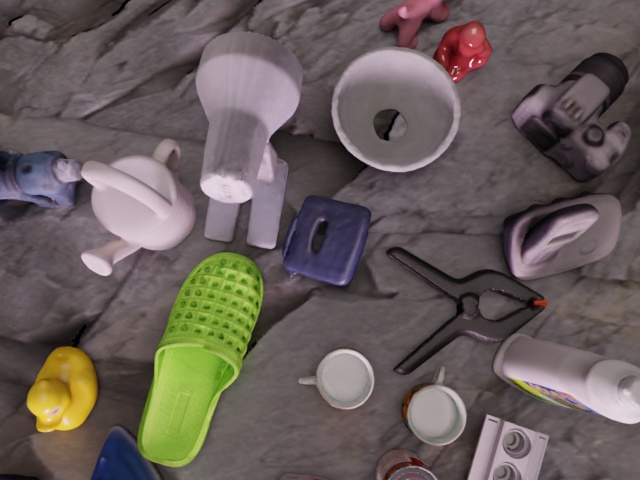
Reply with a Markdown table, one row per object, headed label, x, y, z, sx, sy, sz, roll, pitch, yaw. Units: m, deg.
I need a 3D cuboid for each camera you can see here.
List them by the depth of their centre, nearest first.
| label | x | y | z | sx | sy | sz | roll | pitch | yaw |
| --- | --- | --- | --- | --- | --- | --- | --- | --- | --- |
| camera | 0.354 | -0.173 | 0.752 | 0.143 | 0.101 | 0.137 | 45 | 84 | 6 |

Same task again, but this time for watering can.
| label | x | y | z | sx | sy | sz | roll | pitch | yaw |
| --- | --- | --- | --- | --- | --- | --- | --- | --- | --- |
| watering can | -0.217 | -0.041 | 0.679 | 0.101 | 0.194 | 0.173 | 4 | 82 | 0 |

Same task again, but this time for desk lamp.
| label | x | y | z | sx | sy | sz | roll | pitch | yaw |
| --- | --- | --- | --- | --- | --- | --- | --- | --- | --- |
| desk lamp | -0.088 | -0.107 | 0.680 | 0.118 | 0.213 | 0.203 | 7 | 82 | 1 |

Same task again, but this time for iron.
| label | x | y | z | sx | sy | sz | roll | pitch | yaw |
| --- | --- | --- | --- | --- | --- | --- | --- | --- | --- |
| iron | -0.232 | 0.351 | 0.648 | 0.118 | 0.141 | 0.258 | -13 | 82 | -2 |

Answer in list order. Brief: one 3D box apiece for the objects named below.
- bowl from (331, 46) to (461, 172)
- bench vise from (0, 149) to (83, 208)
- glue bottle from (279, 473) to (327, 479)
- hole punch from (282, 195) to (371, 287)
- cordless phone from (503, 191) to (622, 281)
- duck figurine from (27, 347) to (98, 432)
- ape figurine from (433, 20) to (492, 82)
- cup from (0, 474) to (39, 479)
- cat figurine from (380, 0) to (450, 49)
| label | x | y | z | sx | sy | sz | roll | pitch | yaw |
| --- | --- | --- | --- | --- | --- | --- | --- | --- | --- |
| bowl | 0.097 | -0.164 | 0.761 | 0.167 | 0.075 | 0.167 | 0 | 82 | -1 |
| bench vise | -0.400 | -0.098 | 0.672 | 0.207 | 0.220 | 0.121 | -19 | 82 | -3 |
| glue bottle | -0.016 | 0.303 | 0.641 | 0.078 | 0.173 | 0.037 | 6 | 81 | 1 |
| hole punch | 0.007 | 0.003 | 0.727 | 0.101 | 0.091 | 0.109 | 18 | 82 | 2 |
| cordless phone | 0.308 | -0.014 | 0.685 | 0.147 | 0.185 | 0.094 | -18 | 82 | -3 |
| duck figurine | -0.322 | 0.184 | 0.699 | 0.077 | 0.086 | 0.104 | 2 | 82 | 0 |
| ape figurine | 0.194 | -0.259 | 0.767 | 0.078 | 0.092 | 0.076 | 5 | 82 | 0 |
| cup | -0.363 | 0.329 | 0.673 | 0.091 | 0.095 | 0.118 | -5 | 82 | -1 |
| cat figurine | 0.144 | -0.335 | 0.765 | 0.067 | 0.118 | 0.128 | 44 | 84 | 6 |
